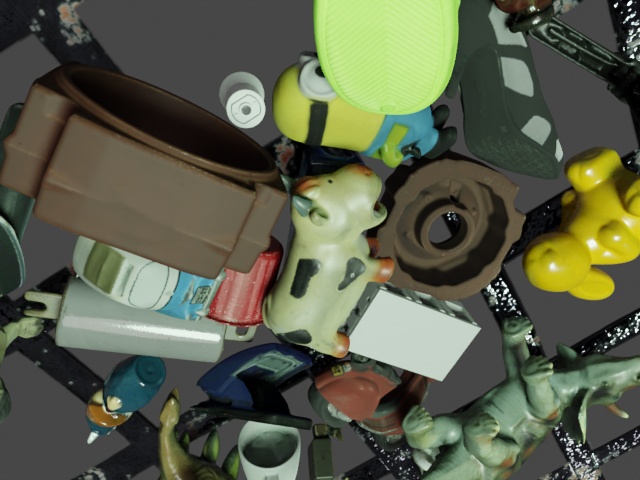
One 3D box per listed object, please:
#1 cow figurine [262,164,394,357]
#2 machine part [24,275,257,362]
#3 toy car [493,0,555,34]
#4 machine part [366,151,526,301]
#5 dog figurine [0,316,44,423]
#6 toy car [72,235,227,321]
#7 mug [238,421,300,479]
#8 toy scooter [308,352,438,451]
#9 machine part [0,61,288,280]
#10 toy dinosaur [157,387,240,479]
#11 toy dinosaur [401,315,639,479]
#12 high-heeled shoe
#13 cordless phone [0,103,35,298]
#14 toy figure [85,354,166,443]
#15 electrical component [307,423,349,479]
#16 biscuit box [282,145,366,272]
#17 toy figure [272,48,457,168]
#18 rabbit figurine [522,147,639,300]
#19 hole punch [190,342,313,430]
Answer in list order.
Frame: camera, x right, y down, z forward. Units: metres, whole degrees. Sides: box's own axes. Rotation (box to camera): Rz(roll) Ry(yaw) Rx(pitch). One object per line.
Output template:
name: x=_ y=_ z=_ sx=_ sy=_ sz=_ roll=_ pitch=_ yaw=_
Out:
cow figurine: x=0.002 y=0.015 z=0.521 sx=0.127 sy=0.086 sz=0.194 roll=15 pitch=114 yaw=-26
machine part: x=-0.190 y=0.088 z=0.588 sx=0.243 sy=0.079 sz=0.079 roll=11 pitch=114 yaw=-18
toy car: x=0.228 y=-0.261 z=0.478 sx=0.202 sy=0.053 sz=0.089 roll=-33 pitch=114 yaw=-20
machine part: x=0.141 y=-0.016 z=0.616 sx=0.179 sy=0.056 sz=0.179 roll=-4 pitch=117 yaw=-9
dog figurine: x=-0.371 y=0.120 z=0.502 sx=0.172 sy=0.191 sz=0.121 roll=-23 pitch=119 yaw=2
toy car: x=-0.175 y=0.016 z=0.508 sx=0.162 sy=0.103 sz=0.109 roll=37 pitch=112 yaw=15
mug: x=-0.062 y=0.304 z=0.715 sx=0.081 sy=0.110 sz=0.107 roll=-10 pitch=131 yaw=-11
toy scooter: x=0.082 y=0.197 z=0.704 sx=0.183 sy=0.075 sz=0.135 roll=36 pitch=103 yaw=-28
machine part: x=-0.135 y=-0.065 z=0.449 sx=0.201 sy=0.201 sz=0.087 roll=24 pitch=107 yaw=-22
toy dinosaur: x=-0.126 y=0.379 z=0.677 sx=0.105 sy=0.199 sz=0.470 roll=-9 pitch=108 yaw=3
toy dinosaur: x=0.236 y=0.245 z=0.697 sx=0.405 sy=0.131 sz=0.192 roll=-35 pitch=117 yaw=-6
high-heeled shoe: x=0.200 y=-0.167 z=0.561 sx=0.248 sy=0.086 sz=0.145 roll=26 pitch=77 yaw=-41
cordless phone: x=-0.328 y=-0.049 z=0.493 sx=0.147 sy=0.088 sz=0.184 roll=20 pitch=89 yaw=10
toy figure: x=-0.235 y=0.184 z=0.633 sx=0.064 sy=0.058 sz=0.154 roll=4 pitch=143 yaw=-49
electrical component: x=0.010 y=0.306 z=0.736 sx=0.045 sy=0.102 sz=0.078 roll=-1 pitch=142 yaw=-8
biscuit box: x=-0.001 y=-0.002 z=0.591 sx=0.063 sy=0.059 sz=0.202 roll=5 pitch=116 yaw=-13
toy figure: x=0.042 y=-0.121 z=0.528 sx=0.180 sy=0.082 sz=0.089 roll=15 pitch=114 yaw=-22
rabbit figurine: x=0.301 y=-0.001 z=0.624 sx=0.173 sy=0.122 sz=0.162 roll=-37 pitch=143 yaw=-14
hole punch: x=-0.074 y=0.174 z=0.641 sx=0.116 sy=0.092 sz=0.142 roll=-4 pitch=160 yaw=23
